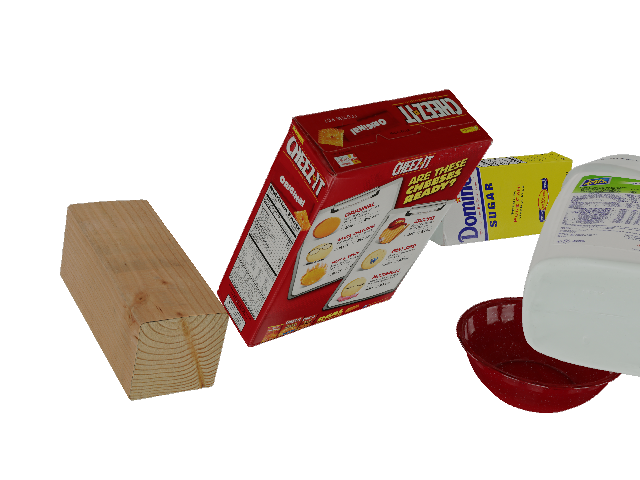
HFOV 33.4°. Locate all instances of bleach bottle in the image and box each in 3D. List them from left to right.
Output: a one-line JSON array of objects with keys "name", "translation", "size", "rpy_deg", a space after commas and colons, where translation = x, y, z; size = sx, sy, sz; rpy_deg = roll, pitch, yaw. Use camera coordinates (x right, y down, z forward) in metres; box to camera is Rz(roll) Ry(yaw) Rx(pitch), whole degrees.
[{"name": "bleach bottle", "translation": [0.194, -0.003, 0.675], "size": [0.103, 0.068, 0.250], "rpy_deg": [8, 24, 17]}]

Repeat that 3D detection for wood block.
[{"name": "wood block", "translation": [-0.179, 0.051, 1.051], "size": [0.090, 0.091, 0.206], "rpy_deg": [-5, 35, -32]}]

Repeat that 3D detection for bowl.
[{"name": "bowl", "translation": [0.208, 0.117, 1.023], "size": [0.162, 0.055, 0.162], "rpy_deg": [4, 27, -2]}]

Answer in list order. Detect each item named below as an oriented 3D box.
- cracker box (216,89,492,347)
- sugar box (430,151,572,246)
[{"name": "cracker box", "translation": [0.021, -0.018, 0.879], "size": [0.163, 0.072, 0.214], "rpy_deg": [-15, -32, -35]}, {"name": "sugar box", "translation": [0.210, -0.050, 1.257], "size": [0.176, 0.093, 0.048], "rpy_deg": [-9, 21, -26]}]
